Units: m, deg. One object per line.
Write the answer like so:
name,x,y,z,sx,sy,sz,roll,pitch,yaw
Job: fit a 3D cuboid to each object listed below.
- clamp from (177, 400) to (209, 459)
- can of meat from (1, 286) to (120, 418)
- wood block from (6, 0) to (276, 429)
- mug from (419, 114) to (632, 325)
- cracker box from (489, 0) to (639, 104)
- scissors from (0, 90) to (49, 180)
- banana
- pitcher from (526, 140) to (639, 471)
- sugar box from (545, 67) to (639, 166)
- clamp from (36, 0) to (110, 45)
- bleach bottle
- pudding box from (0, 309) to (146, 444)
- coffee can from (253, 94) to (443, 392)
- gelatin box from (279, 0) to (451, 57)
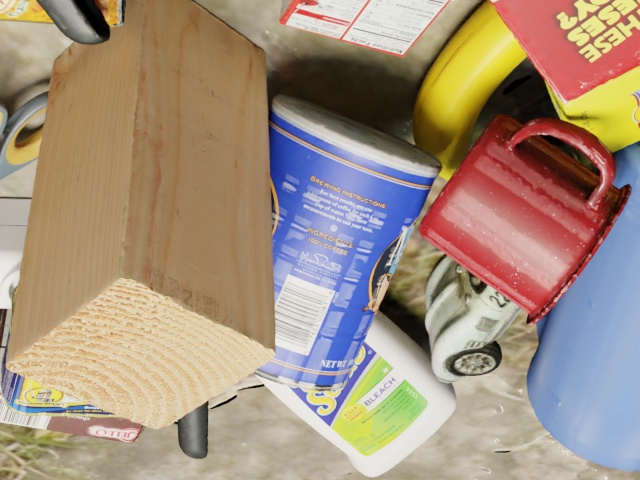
clamp,-0.075,0.068,0.763,0.120,0.039,0.171,-40,132,-25
can of meat,-0.146,0.070,0.669,0.102,0.057,0.084,5,144,-20
wood block,-0.085,-0.024,0.541,0.090,0.206,0.091,30,129,-34
mug,0.111,-0.021,0.571,0.081,0.093,0.117,35,145,5
cracker box,0.111,-0.174,0.402,0.164,0.072,0.213,-27,132,25
scissors,-0.203,-0.030,0.646,0.096,0.016,0.202,-26,164,-33
banana,0.102,-0.100,0.600,0.069,0.037,0.198,8,139,-24
pitcher,0.226,0.035,0.681,0.149,0.145,0.243,9,135,7
sugar box,0.205,-0.106,0.554,0.176,0.048,0.093,-23,158,12
clamp,-0.160,-0.181,0.452,0.210,0.036,0.165,14,115,-9
bleach bottle,-0.014,0.070,0.739,0.103,0.068,0.250,-42,125,12
pudding box,-0.177,0.089,0.757,0.113,0.090,0.039,15,135,-20
coffee can,-0.004,0.001,0.613,0.102,0.103,0.140,17,103,-23
gelatin box,0.027,-0.133,0.540,0.073,0.030,0.089,11,159,-17
